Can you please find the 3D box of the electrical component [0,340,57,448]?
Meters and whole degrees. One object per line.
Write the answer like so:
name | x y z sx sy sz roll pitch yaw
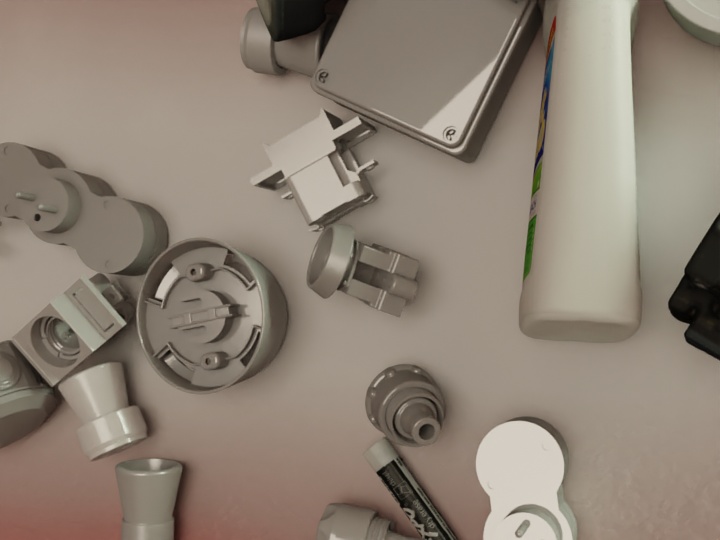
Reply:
electrical component | -0.252 0.088 0.729 0.080 0.080 0.051 -35 73 11

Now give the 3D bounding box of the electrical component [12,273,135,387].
electrical component | -0.188 0.037 0.716 0.081 0.064 0.042 -37 95 28

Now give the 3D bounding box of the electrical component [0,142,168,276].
electrical component | -0.204 -0.043 0.725 0.138 0.074 0.052 27 95 15

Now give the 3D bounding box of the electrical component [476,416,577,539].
electrical component | 0.098 0.157 0.628 0.052 0.074 0.138 -8 85 15

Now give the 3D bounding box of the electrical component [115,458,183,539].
electrical component | -0.141 0.161 0.714 0.044 0.044 0.065 2 92 16

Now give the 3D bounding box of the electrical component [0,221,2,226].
electrical component | -0.289 -0.031 0.763 0.077 0.047 0.065 13 91 16

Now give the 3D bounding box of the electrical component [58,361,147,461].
electrical component | -0.172 0.095 0.724 0.045 0.045 0.055 -26 81 13

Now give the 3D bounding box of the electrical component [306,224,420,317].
electrical component | 0.000 0.000 0.669 0.055 0.066 0.048 20 93 -17

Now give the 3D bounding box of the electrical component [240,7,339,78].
electrical component | -0.045 -0.148 0.702 0.055 0.045 0.045 10 90 17

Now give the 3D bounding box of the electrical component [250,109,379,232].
electrical component | -0.024 -0.063 0.692 0.081 0.042 0.063 -28 81 13

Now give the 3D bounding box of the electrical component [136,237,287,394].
electrical component | -0.097 0.030 0.696 0.099 0.064 0.099 -1 87 16

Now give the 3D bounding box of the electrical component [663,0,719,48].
electrical component | 0.223 -0.180 0.619 0.108 0.060 0.108 -1 86 16

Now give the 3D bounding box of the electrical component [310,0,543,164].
electrical component | 0.042 -0.137 0.670 0.109 0.056 0.108 27 94 16

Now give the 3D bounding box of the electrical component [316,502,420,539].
electrical component | 0.006 0.170 0.670 0.062 0.043 0.043 7 89 15

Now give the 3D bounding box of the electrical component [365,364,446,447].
electrical component | 0.032 0.087 0.654 0.048 0.062 0.048 -3 103 -13
